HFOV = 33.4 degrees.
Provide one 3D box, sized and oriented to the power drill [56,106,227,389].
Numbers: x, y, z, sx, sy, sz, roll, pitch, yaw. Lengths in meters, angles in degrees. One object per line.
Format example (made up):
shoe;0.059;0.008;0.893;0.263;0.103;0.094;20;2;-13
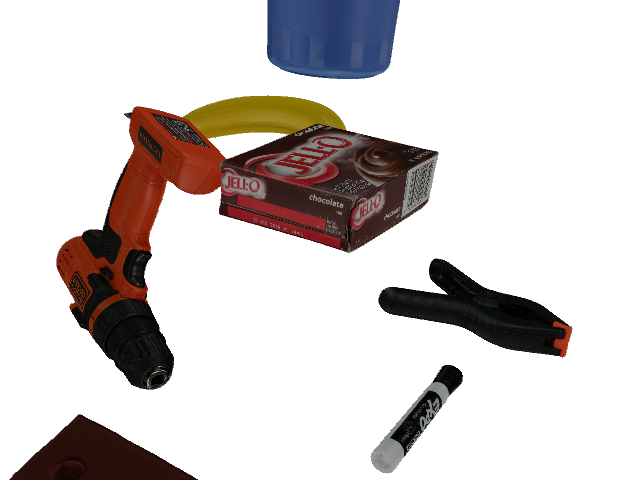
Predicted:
power drill;-0.140;0.002;0.856;0.057;0.188;0.185;12;24;-43

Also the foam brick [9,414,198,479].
foam brick;-0.084;0.120;0.440;0.078;0.051;0.052;22;45;26

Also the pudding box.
pudding box;0.006;-0.035;0.640;0.090;0.039;0.113;17;23;26

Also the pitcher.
pitcher;0.022;-0.260;0.882;0.145;0.243;0.149;8;19;10

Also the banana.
banana;-0.052;-0.117;1.064;0.198;0.037;0.069;11;46;23

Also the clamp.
clamp;0.150;0.061;0.989;0.172;0.039;0.120;19;30;17

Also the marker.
marker;0.072;0.124;0.766;0.020;0.020;0.120;0;25;34
